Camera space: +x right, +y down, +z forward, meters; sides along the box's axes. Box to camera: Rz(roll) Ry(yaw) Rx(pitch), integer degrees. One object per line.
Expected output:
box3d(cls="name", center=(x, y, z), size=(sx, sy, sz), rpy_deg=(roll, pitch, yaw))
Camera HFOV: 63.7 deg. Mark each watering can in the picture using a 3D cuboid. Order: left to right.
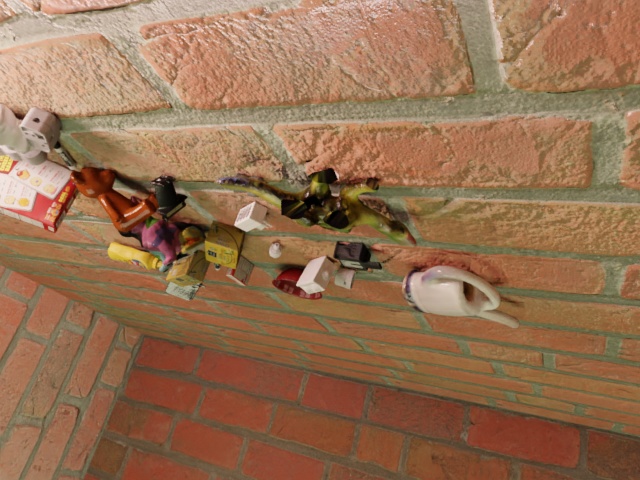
box3d(cls="watering can", center=(0.349, 0.151, 1.293), size=(0.223, 0.106, 0.342), rpy_deg=(-4, 149, 41))

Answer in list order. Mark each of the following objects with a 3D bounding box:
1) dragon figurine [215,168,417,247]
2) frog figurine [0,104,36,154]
box3d(cls="dragon figurine", center=(0.003, -0.055, 1.083), size=(0.411, 0.124, 0.239), rpy_deg=(13, 164, 12))
box3d(cls="frog figurine", center=(-0.697, -0.250, 1.145), size=(0.160, 0.124, 0.135), rpy_deg=(-13, 159, -27))
